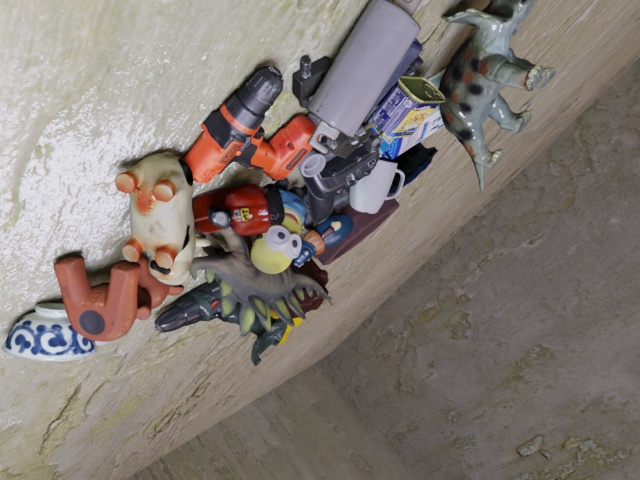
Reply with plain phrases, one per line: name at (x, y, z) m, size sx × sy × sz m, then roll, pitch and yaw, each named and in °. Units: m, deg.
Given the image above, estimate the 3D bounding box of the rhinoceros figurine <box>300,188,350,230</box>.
rhinoceros figurine at (0.022, -0.092, 1.093) m, size 0.190 × 0.073 × 0.112 m, roll -23°, pitch 147°, yaw -38°

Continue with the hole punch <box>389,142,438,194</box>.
hole punch at (0.155, -0.165, 1.107) m, size 0.142 × 0.116 × 0.092 m, roll -38°, pitch 172°, yaw -2°

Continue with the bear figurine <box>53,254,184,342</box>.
bear figurine at (-0.284, 0.064, 0.796) m, size 0.196 × 0.120 × 0.131 m, roll -59°, pitch 154°, yaw -69°

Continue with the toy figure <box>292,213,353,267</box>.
toy figure at (-0.002, -0.001, 1.033) m, size 0.154 × 0.058 × 0.064 m, roll -33°, pitch 140°, yaw -33°

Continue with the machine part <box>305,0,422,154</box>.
machine part at (0.055, -0.227, 0.715) m, size 0.243 × 0.079 × 0.079 m, roll -56°, pitch 160°, yaw 13°

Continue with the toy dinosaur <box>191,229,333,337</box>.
toy dinosaur at (-0.103, 0.070, 0.994) m, size 0.105 × 0.198 × 0.471 m, roll -18°, pitch 169°, yaw 29°

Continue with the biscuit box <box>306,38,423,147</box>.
biscuit box at (0.063, -0.232, 0.809) m, size 0.202 × 0.059 × 0.063 m, roll -47°, pitch 161°, yaw 28°

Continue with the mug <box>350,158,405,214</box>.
mug at (0.106, -0.106, 1.038) m, size 0.109 × 0.081 × 0.107 m, roll 10°, pitch 105°, yaw -27°

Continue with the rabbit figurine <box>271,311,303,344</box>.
rabbit figurine at (-0.129, 0.138, 1.268) m, size 0.122 × 0.173 × 0.162 m, roll -52°, pitch -156°, yaw 41°

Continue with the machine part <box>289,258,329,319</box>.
machine part at (-0.065, 0.092, 1.221) m, size 0.179 × 0.179 × 0.056 m, roll -22°, pitch 153°, yaw -45°

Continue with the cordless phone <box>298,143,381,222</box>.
cordless phone at (0.037, -0.111, 0.970) m, size 0.146 × 0.089 × 0.184 m, roll -34°, pitch 152°, yaw -20°

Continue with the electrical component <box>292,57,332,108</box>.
electrical component at (-0.008, -0.223, 0.745) m, size 0.063 × 0.021 × 0.094 m, roll -35°, pitch 161°, yaw -15°

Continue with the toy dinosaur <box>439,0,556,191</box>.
toy dinosaur at (0.268, -0.255, 0.914) m, size 0.131 × 0.192 × 0.404 m, roll -36°, pitch 156°, yaw -31°

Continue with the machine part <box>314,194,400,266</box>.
machine part at (0.074, -0.041, 1.263) m, size 0.201 × 0.087 × 0.201 m, roll -35°, pitch 172°, yaw -34°

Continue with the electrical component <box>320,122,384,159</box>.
electrical component at (0.052, -0.153, 0.809) m, size 0.078 × 0.045 × 0.102 m, roll -43°, pitch 163°, yaw 12°

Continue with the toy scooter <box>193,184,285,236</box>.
toy scooter at (-0.136, -0.044, 0.806) m, size 0.135 × 0.075 × 0.184 m, roll -13°, pitch -167°, yaw -18°

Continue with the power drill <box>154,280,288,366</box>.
power drill at (-0.185, 0.163, 1.088) m, size 0.232 × 0.208 × 0.085 m, roll -38°, pitch 144°, yaw -41°

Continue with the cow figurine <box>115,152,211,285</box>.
cow figurine at (-0.200, -0.022, 0.703) m, size 0.127 × 0.086 × 0.194 m, roll -69°, pitch 168°, yaw -54°

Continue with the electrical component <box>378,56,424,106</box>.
electrical component at (0.116, -0.254, 0.886) m, size 0.075 × 0.048 × 0.119 m, roll -32°, pitch 163°, yaw -22°

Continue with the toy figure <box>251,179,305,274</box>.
toy figure at (-0.068, -0.022, 0.916) m, size 0.082 × 0.180 × 0.089 m, roll 13°, pitch 133°, yaw -10°
